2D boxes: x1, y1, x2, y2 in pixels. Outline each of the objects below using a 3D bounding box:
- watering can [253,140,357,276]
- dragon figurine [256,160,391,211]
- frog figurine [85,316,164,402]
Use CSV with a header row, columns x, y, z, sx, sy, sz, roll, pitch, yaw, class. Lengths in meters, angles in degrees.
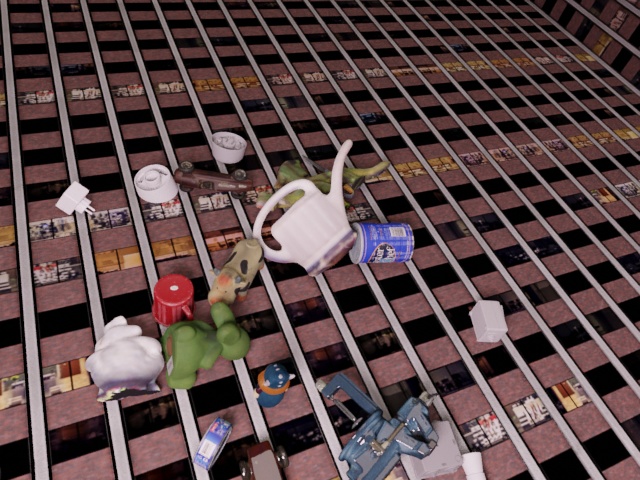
x,y,z,sx,sy,sz,roll,pitch,yaw,class
0.004,-0.062,1.239,0.348,0.104,0.224,-42,89,-1,watering can
-0.010,-0.167,1.416,0.245,0.119,0.417,33,48,24,dragon figurine
-0.371,0.214,0.982,0.137,0.120,0.162,-14,65,-1,frog figurine
